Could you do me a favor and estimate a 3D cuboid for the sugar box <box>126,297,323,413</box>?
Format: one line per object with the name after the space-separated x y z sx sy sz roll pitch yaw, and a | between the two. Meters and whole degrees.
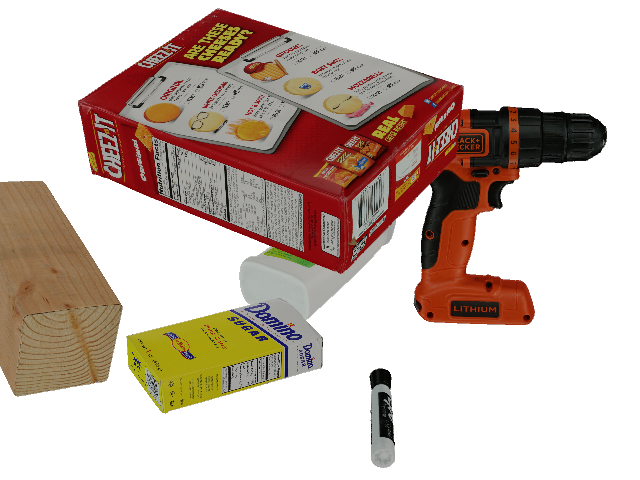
-0.095 0.111 1.071 0.176 0.048 0.093 -16 32 -26 | sugar box

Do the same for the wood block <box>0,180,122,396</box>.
-0.269 0.037 0.988 0.090 0.091 0.206 -6 37 -34 | wood block

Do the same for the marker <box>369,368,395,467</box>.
0.050 0.142 0.876 0.020 0.020 0.121 0 26 2 | marker

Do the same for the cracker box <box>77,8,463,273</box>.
-0.032 -0.076 0.747 0.214 0.072 0.164 21 43 24 | cracker box

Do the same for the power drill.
0.150 -0.023 0.925 0.184 0.188 0.057 1 14 9 | power drill

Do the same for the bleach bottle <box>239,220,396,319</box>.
0.013 0.005 1.318 0.103 0.068 0.250 17 35 28 | bleach bottle
